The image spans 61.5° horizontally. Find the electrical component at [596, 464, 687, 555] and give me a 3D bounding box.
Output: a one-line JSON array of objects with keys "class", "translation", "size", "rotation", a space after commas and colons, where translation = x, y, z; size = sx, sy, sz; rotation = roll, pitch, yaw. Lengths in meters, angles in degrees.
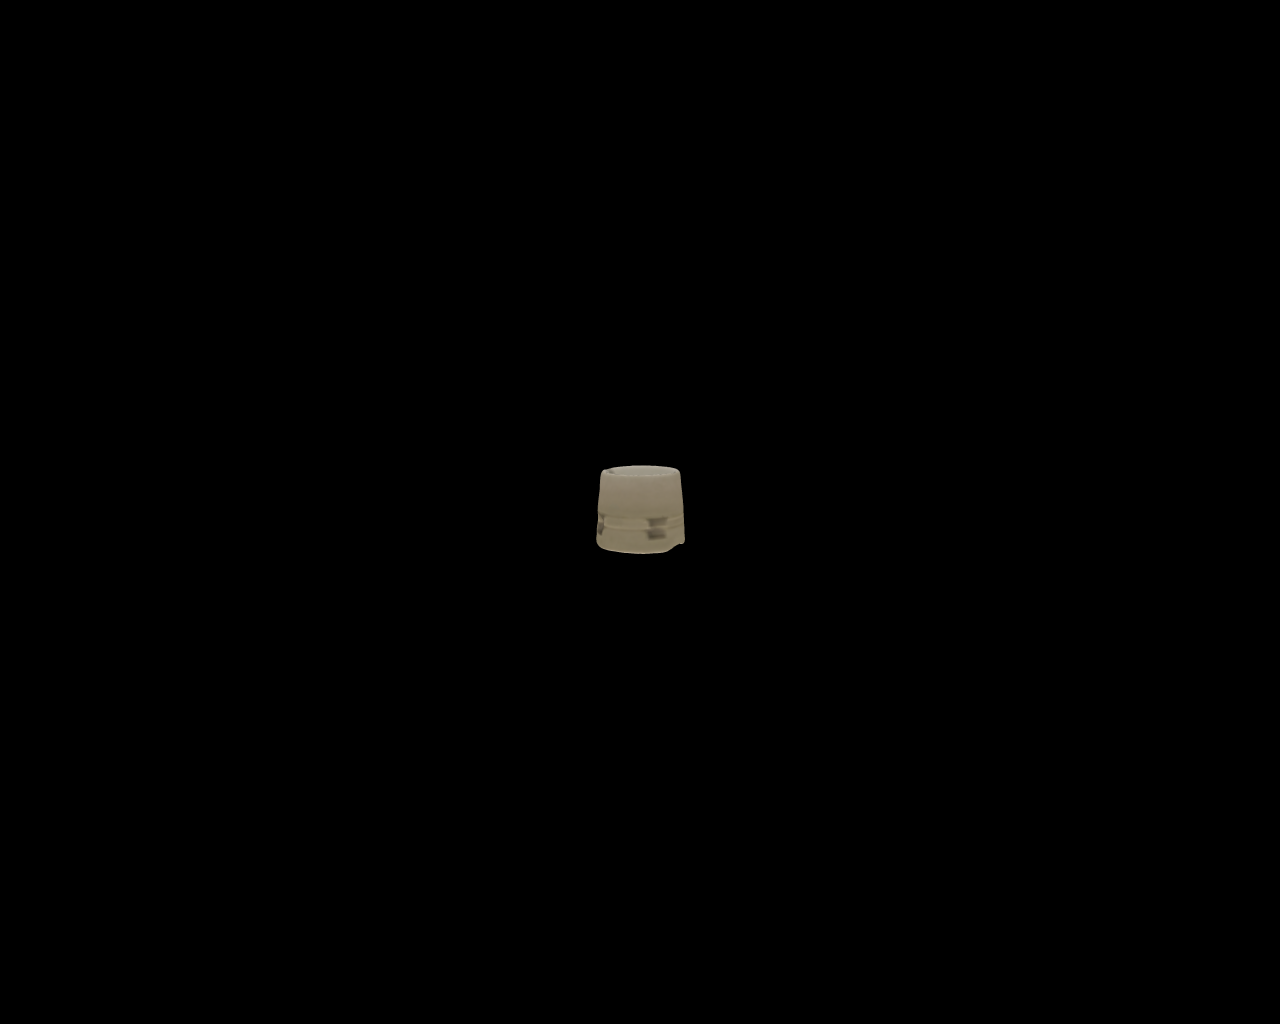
[{"class": "electrical component", "translation": [0.001, -0.003, 0.650], "size": [0.055, 0.047, 0.055], "rotation": [0, 10, 0]}]
